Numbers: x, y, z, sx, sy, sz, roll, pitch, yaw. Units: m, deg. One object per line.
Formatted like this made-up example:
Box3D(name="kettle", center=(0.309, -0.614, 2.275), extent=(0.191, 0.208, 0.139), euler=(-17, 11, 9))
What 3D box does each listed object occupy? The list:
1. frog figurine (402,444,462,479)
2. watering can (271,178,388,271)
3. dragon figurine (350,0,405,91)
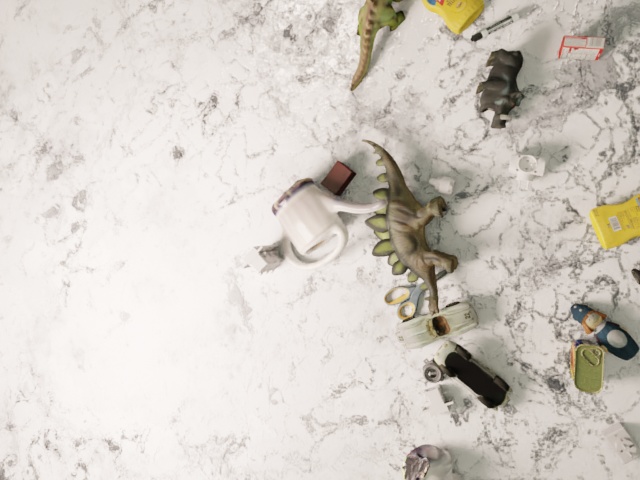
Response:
Box3D(name="frog figurine", center=(0.282, 0.571, 1.235), extent=(0.158, 0.123, 0.138), euler=(25, 88, -18))
Box3D(name="watering can", center=(0.004, -0.067, 1.328), extent=(0.342, 0.105, 0.226), euler=(-41, 77, 32))
Box3D(name="dragon figurine", center=(0.139, -0.586, 1.264), extent=(0.122, 0.242, 0.410), euler=(19, 92, 13))
